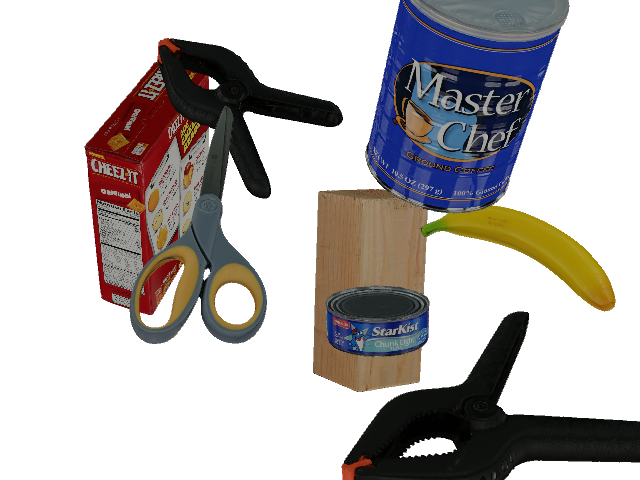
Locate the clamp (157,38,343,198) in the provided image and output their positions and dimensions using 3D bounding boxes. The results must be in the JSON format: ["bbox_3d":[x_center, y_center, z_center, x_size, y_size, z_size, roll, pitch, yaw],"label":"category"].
[{"bbox_3d":[-0.067,-0.124,0.936,0.120,0.171,0.039,-36,-13,-34],"label":"clamp"}]

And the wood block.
[{"bbox_3d":[0.053,0.050,1.172,0.090,0.206,0.091,-4,10,-35],"label":"wood block"}]

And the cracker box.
[{"bbox_3d":[-0.179,-0.055,1.133,0.072,0.214,0.164,15,44,11],"label":"cracker box"}]

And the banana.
[{"bbox_3d":[0.197,0.008,1.018,0.198,0.069,0.037,22,-26,27],"label":"banana"}]

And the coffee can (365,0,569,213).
[{"bbox_3d":[0.091,-0.103,0.695,0.102,0.140,0.103,6,42,-6],"label":"coffee can"}]

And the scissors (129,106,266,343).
[{"bbox_3d":[-0.061,-0.008,0.725,0.096,0.201,0.016,20,-35,7],"label":"scissors"}]

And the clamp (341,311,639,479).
[{"bbox_3d":[0.102,0.115,0.697,0.209,0.036,0.165,-14,32,-18],"label":"clamp"}]

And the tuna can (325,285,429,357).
[{"bbox_3d":[0.047,0.066,0.879,0.086,0.034,0.086,-1,15,0],"label":"tuna can"}]
